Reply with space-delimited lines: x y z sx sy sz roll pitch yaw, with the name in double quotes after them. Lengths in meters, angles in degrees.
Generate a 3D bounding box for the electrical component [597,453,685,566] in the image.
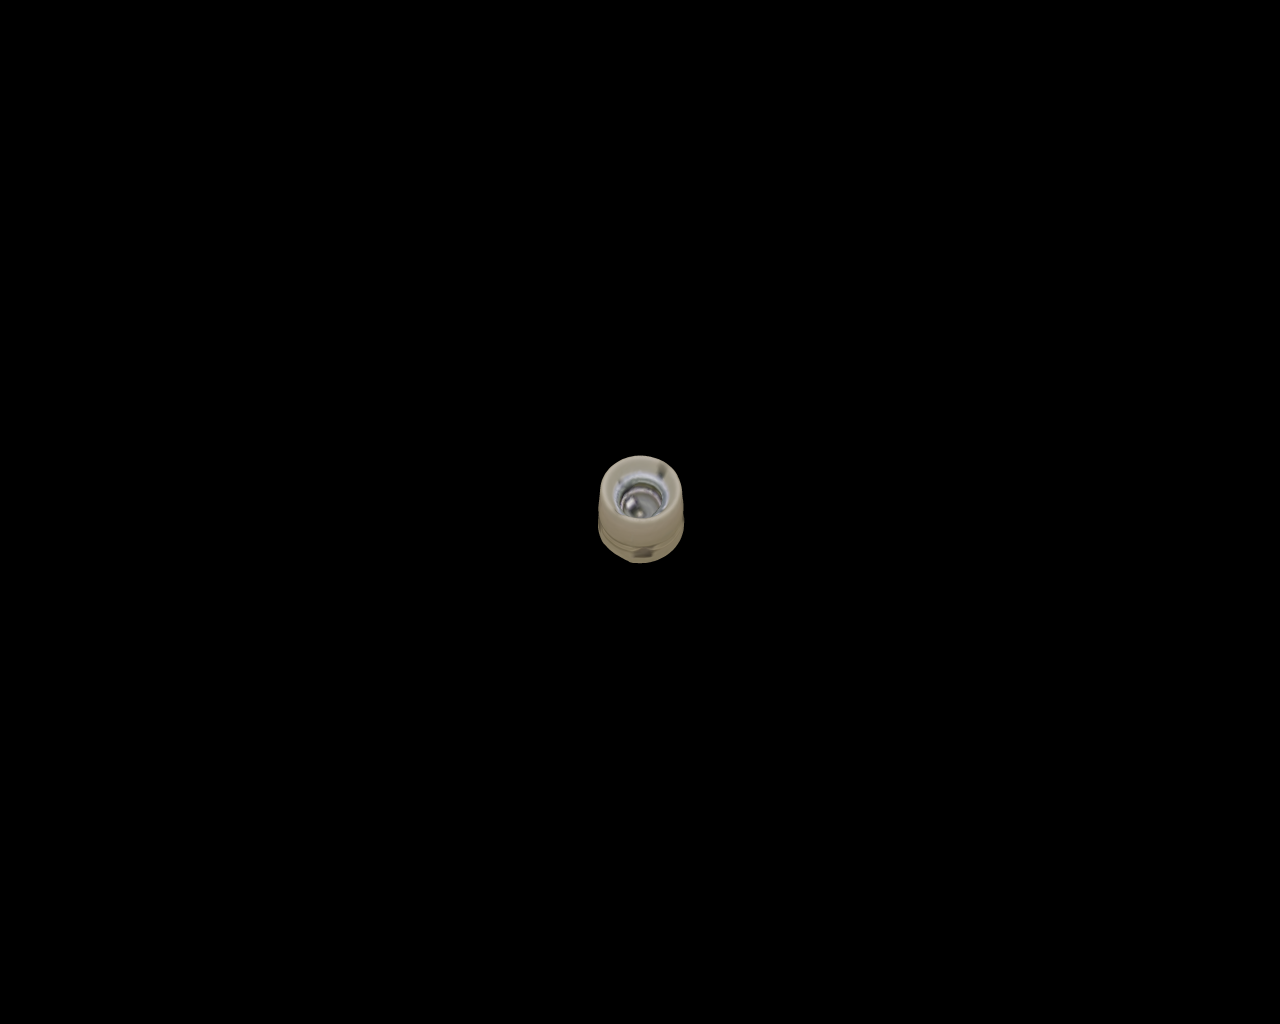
0.001 -0.003 0.650 0.055 0.055 0.047 0 -31 0 "electrical component"
